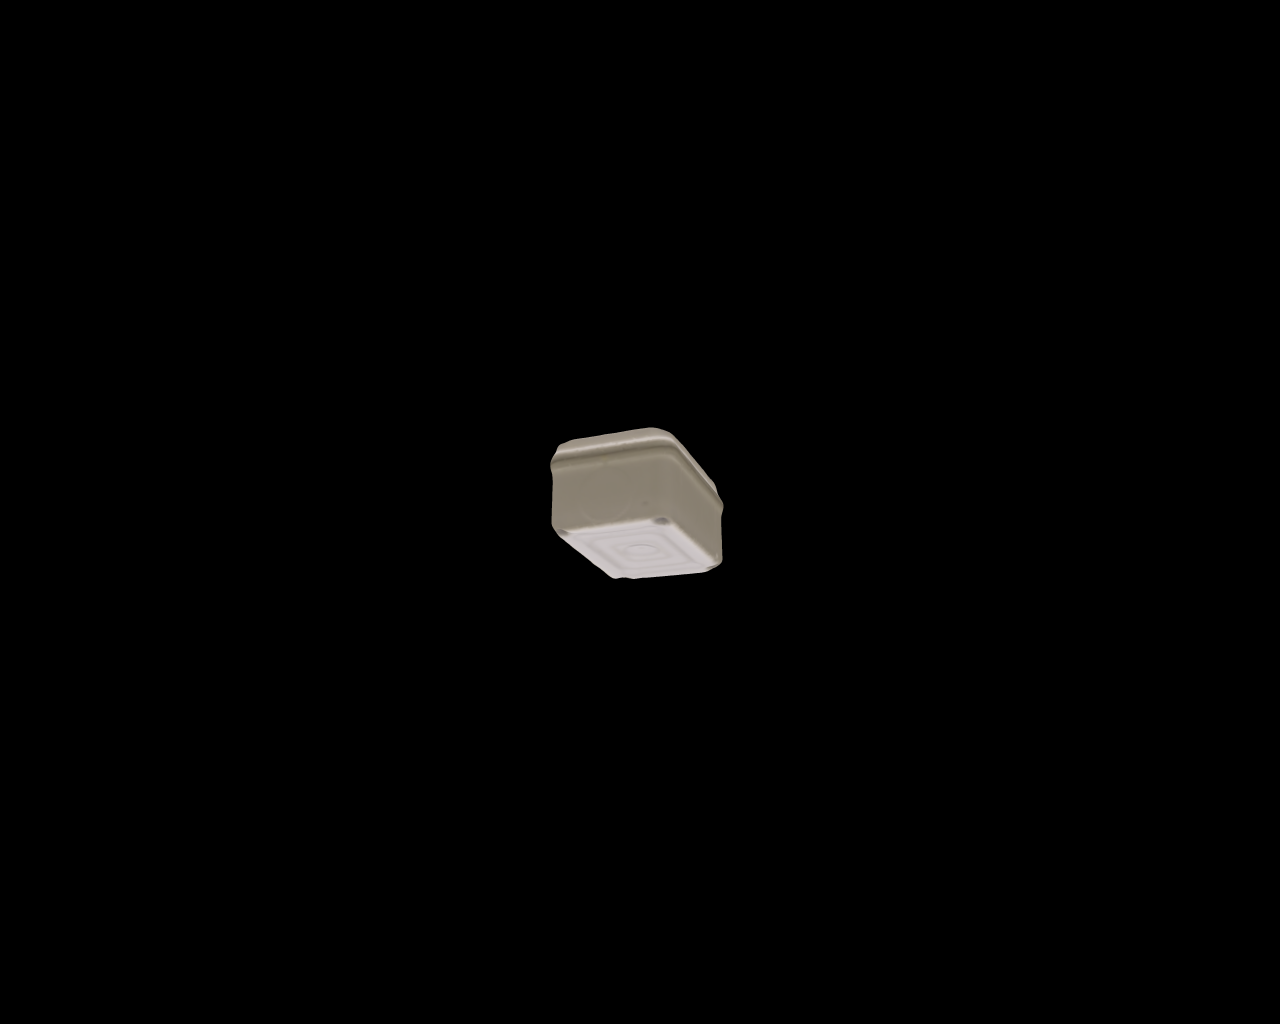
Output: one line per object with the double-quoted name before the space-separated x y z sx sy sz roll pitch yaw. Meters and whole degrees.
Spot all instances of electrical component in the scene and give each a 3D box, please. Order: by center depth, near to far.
"electrical component" 0.001 -0.003 0.650 0.078 0.057 0.113 -7 -21 18
